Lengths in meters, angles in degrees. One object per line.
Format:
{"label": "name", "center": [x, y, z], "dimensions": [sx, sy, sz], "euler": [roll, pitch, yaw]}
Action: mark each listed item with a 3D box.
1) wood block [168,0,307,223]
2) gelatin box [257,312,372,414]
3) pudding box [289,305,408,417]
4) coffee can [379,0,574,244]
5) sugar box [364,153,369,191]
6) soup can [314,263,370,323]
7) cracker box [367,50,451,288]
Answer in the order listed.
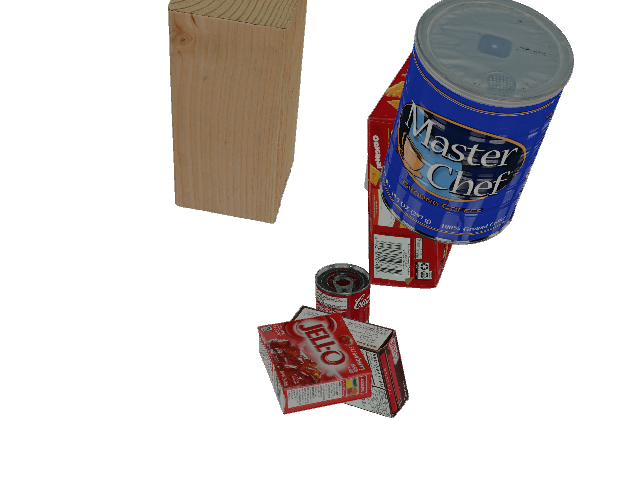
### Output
{"label": "wood block", "center": [-0.067, -0.121, 0.863], "dimensions": [0.091, 0.090, 0.206], "euler": [11, -42, 4]}
{"label": "gelatin box", "center": [-0.006, 0.097, 0.863], "dimensions": [0.073, 0.030, 0.089], "euler": [-9, 32, -13]}
{"label": "pudding box", "center": [0.027, 0.119, 1.054], "dimensions": [0.114, 0.090, 0.039], "euler": [11, 40, 32]}
{"label": "coffee can", "center": [0.102, -0.080, 0.729], "dimensions": [0.102, 0.103, 0.140], "euler": [0, -39, -9]}
{"label": "sugar box", "center": [0.144, -0.101, 1.273], "dimensions": [0.176, 0.093, 0.048], "euler": [-6, 27, -21]}
{"label": "soup can", "center": [0.026, 0.089, 1.309], "dimensions": [0.068, 0.102, 0.068], "euler": [0, 30, 0]}
{"label": "cracker box", "center": [0.101, -0.075, 1.015], "dimensions": [0.072, 0.164, 0.213], "euler": [5, 27, 15]}
